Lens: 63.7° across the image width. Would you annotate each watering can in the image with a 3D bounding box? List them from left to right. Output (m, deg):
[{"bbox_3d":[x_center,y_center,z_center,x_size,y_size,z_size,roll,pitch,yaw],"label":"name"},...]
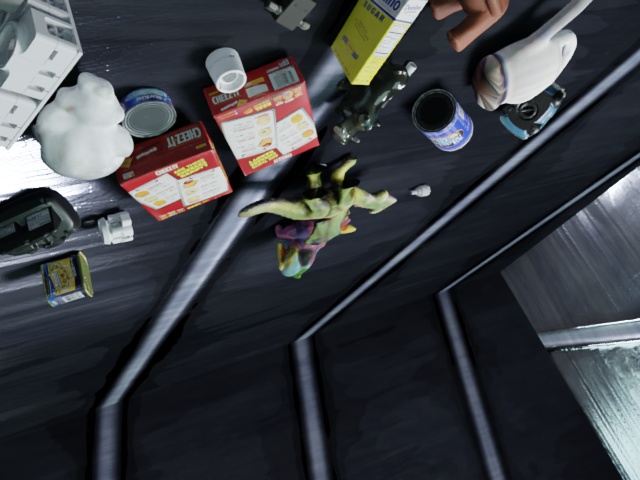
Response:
[{"bbox_3d":[0.444,-0.390,1.087,0.225,0.105,0.342,-23,-21,-4],"label":"watering can"}]

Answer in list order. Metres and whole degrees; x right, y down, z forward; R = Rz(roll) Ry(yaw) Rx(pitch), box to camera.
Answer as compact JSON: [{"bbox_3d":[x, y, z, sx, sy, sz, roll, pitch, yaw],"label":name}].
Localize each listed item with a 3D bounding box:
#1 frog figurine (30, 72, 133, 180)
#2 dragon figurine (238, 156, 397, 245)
[{"bbox_3d":[-0.339,-0.163,0.762,0.157,0.125,0.136,-27,-39,37],"label":"frog figurine"},{"bbox_3d":[0.004,-0.064,1.265,0.412,0.237,0.124,-20,50,-15],"label":"dragon figurine"}]
